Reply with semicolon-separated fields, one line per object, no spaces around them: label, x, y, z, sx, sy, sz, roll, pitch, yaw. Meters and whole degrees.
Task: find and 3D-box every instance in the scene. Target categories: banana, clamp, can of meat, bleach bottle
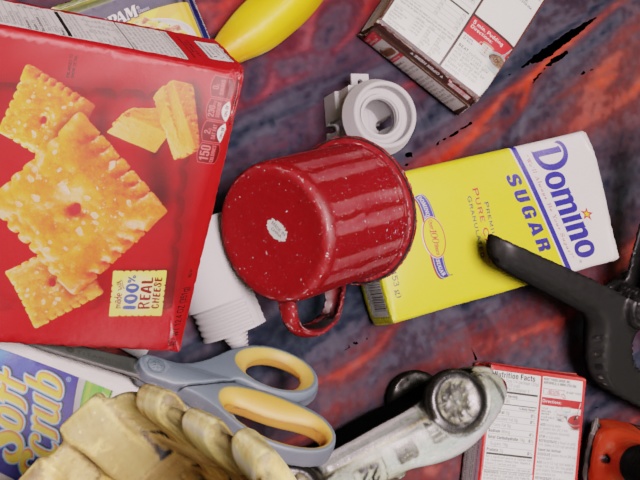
banana;-0.013;-0.195;0.684;0.069;0.198;0.037;14;-11;0
clamp;0.197;0.040;0.702;0.164;0.210;0.036;-25;25;-14
can of meat;-0.111;-0.103;0.627;0.102;0.084;0.058;-25;6;-19
bleach bottle;-0.178;0.099;0.583;0.250;0.102;0.068;22;-14;-15

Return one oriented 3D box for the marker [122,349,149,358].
marker;-0.152;0.034;0.620;0.121;0.020;0.020;30;-8;-15

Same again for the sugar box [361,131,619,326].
sugar box;0.106;-0.010;0.702;0.176;0.093;0.048;-15;1;-19

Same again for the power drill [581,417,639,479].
power drill;0.269;0.155;0.671;0.184;0.057;0.188;16;-11;-16

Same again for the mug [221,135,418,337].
mug;-0.004;0.001;0.626;0.093;0.117;0.081;15;19;33

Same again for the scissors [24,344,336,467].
scissors;-0.081;0.068;0.601;0.202;0.016;0.096;25;27;1

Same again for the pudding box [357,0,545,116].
pudding box;0.093;-0.156;0.714;0.090;0.113;0.039;36;-17;-10

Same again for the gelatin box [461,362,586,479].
gelatin box;0.135;0.129;0.708;0.073;0.089;0.030;9;-8;-18

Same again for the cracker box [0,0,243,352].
cracker box;-0.159;-0.033;0.533;0.213;0.164;0.072;6;22;-26
